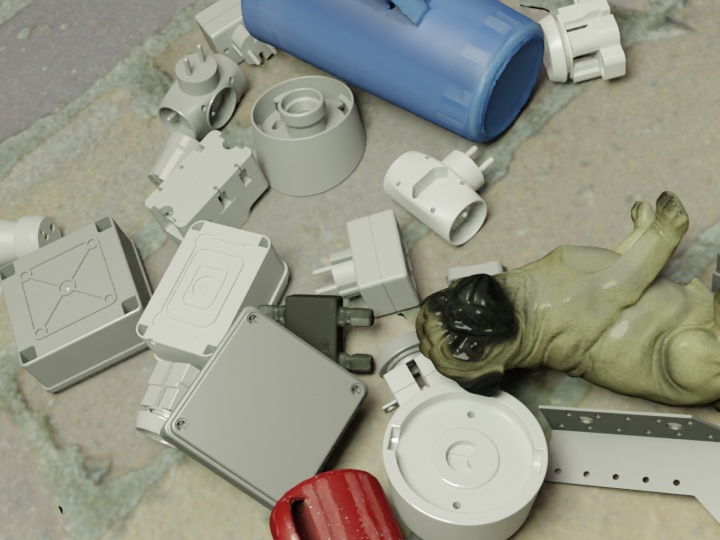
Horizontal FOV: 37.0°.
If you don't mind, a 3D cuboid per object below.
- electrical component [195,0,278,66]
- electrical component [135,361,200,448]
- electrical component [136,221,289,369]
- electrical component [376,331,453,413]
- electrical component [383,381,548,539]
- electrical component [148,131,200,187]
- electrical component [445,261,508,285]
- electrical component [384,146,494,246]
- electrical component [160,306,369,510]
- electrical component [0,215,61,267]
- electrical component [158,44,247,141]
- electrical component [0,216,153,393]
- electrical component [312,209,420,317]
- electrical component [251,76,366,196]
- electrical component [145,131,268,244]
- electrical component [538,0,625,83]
[{"bbox_3d":[-0.104,-0.219,1.007,0.066,0.047,0.076,-34,57,-6],"label":"electrical component"},{"bbox_3d":[-0.140,0.103,0.817,0.066,0.048,0.055,-1,59,48],"label":"electrical component"},{"bbox_3d":[-0.114,0.026,0.853,0.078,0.057,0.113,14,64,23],"label":"electrical component"},{"bbox_3d":[0.042,0.079,0.785,0.066,0.048,0.055,-29,64,-3],"label":"electrical component"},{"bbox_3d":[0.070,0.137,0.727,0.108,0.060,0.108,-1,50,1],"label":"electrical component"},{"bbox_3d":[-0.161,-0.093,0.951,0.040,0.040,0.046,22,73,26],"label":"electrical component"},{"bbox_3d":[0.090,0.030,0.803,0.081,0.042,0.063,-9,54,10],"label":"electrical component"},{"bbox_3d":[0.073,-0.070,0.867,0.079,0.043,0.077,-42,58,-12],"label":"electrical component"},{"bbox_3d":[-0.069,0.101,0.768,0.109,0.056,0.108,35,70,-6],"label":"electrical component"},{"bbox_3d":[-0.297,-0.025,0.944,0.055,0.045,0.045,-3,59,14],"label":"electrical component"},{"bbox_3d":[-0.143,-0.165,0.959,0.044,0.079,0.077,27,60,20],"label":"electrical component"},{"bbox_3d":[-0.229,0.028,0.885,0.109,0.056,0.108,-26,56,-1],"label":"electrical component"},{"bbox_3d":[0.000,0.000,0.843,0.077,0.047,0.065,-16,55,8],"label":"electrical component"},{"bbox_3d":[-0.046,-0.120,0.935,0.099,0.064,0.099,-6,45,6],"label":"electrical component"},{"bbox_3d":[-0.127,-0.062,0.912,0.050,0.055,0.089,31,71,29],"label":"electrical component"},{"bbox_3d":[0.183,-0.190,0.903,0.057,0.058,0.078,-14,57,4],"label":"electrical component"}]
